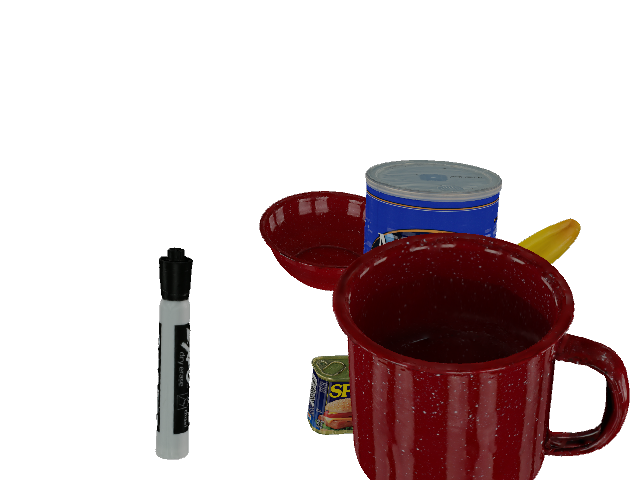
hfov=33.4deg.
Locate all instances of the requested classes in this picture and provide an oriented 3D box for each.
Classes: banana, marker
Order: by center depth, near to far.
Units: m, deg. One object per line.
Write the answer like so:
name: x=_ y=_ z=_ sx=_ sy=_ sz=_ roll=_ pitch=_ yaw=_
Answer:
marker: x=-0.083 y=0.064 z=0.606 sx=0.020 sy=0.121 sz=0.020 roll=3 pitch=10 yaw=-1
banana: x=0.162 y=0.044 z=1.021 sx=0.198 sy=0.037 sz=0.069 roll=-35 pitch=-2 yaw=0

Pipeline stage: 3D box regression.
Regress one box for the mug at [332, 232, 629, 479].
mug: x=0.064 y=0.056 z=0.431 sx=0.117 sy=0.081 sz=0.093 roll=7 pitch=34 yaw=17

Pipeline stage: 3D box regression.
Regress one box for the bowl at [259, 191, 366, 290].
bowl: x=0.012 y=0.007 z=1.175 sx=0.162 sy=0.055 sz=0.162 roll=3 pitch=33 yaw=-2

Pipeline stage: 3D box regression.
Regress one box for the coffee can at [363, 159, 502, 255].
coffee can: x=0.083 y=0.017 z=0.825 sx=0.103 sy=0.140 sz=0.103 roll=2 pitch=17 yaw=-1

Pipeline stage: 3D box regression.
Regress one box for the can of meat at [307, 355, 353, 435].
can of meat: x=0.036 y=0.195 z=1.349 sx=0.102 sy=0.084 sz=0.057 roll=0 pitch=23 yaw=-16
